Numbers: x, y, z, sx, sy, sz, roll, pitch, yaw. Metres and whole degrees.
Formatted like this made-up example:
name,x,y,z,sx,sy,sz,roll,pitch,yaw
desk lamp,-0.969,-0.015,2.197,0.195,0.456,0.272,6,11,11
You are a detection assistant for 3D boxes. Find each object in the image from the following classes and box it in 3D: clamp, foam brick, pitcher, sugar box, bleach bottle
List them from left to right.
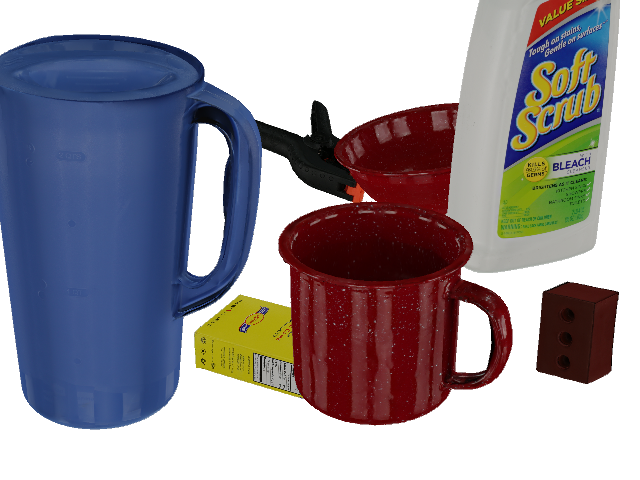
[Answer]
name,x,y,z,sx,sy,sz,roll,pitch,yaw
pitcher,-0.133,-0.002,0.689,0.144,0.243,0.149,-12,31,-30
sugar box,-0.020,0.103,0.994,0.176,0.048,0.093,10,26,22
clamp,-0.016,-0.094,1.113,0.120,0.039,0.172,-14,39,-22
bleach bottle,0.127,-0.108,0.639,0.102,0.251,0.068,-10,29,-15
foam brick,0.231,0.082,0.958,0.053,0.078,0.051,12,17,37

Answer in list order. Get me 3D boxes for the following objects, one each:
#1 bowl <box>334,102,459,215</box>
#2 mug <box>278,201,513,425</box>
name,x,y,z,sx,sy,sz,roll,pitch,yaw
bowl,0.095,-0.063,0.889,0.162,0.055,0.162,-10,24,4
mug,0.037,0.038,0.519,0.117,0.081,0.093,12,28,26
